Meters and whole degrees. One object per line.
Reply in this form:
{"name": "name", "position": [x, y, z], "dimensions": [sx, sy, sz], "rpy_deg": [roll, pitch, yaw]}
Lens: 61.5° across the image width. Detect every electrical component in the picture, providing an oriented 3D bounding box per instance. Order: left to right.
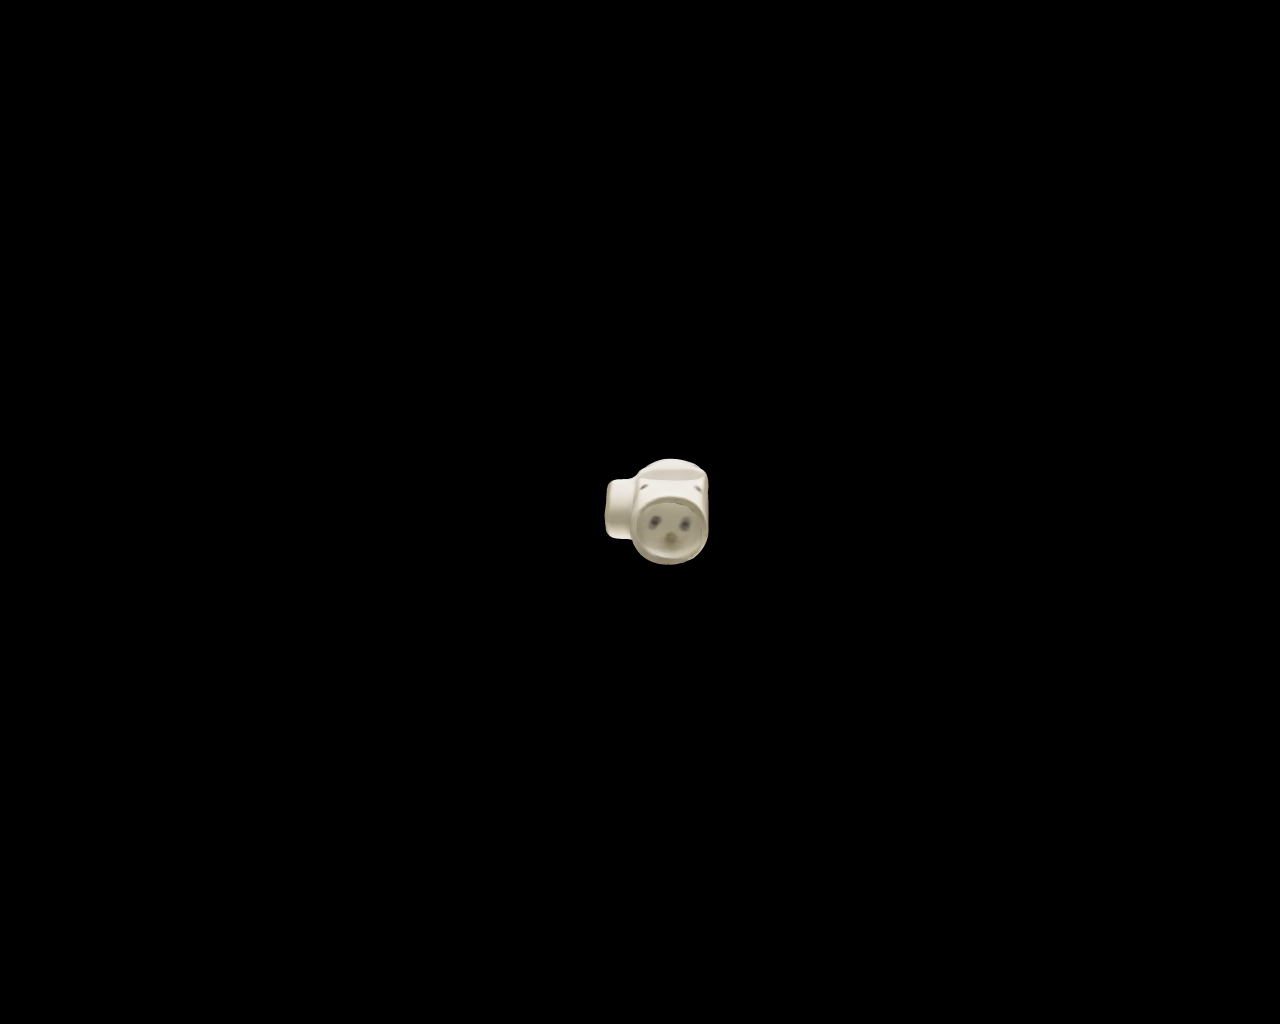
{"name": "electrical component", "position": [0.001, -0.003, 0.650], "dimensions": [0.079, 0.043, 0.077], "rpy_deg": [1, 20, 3]}
